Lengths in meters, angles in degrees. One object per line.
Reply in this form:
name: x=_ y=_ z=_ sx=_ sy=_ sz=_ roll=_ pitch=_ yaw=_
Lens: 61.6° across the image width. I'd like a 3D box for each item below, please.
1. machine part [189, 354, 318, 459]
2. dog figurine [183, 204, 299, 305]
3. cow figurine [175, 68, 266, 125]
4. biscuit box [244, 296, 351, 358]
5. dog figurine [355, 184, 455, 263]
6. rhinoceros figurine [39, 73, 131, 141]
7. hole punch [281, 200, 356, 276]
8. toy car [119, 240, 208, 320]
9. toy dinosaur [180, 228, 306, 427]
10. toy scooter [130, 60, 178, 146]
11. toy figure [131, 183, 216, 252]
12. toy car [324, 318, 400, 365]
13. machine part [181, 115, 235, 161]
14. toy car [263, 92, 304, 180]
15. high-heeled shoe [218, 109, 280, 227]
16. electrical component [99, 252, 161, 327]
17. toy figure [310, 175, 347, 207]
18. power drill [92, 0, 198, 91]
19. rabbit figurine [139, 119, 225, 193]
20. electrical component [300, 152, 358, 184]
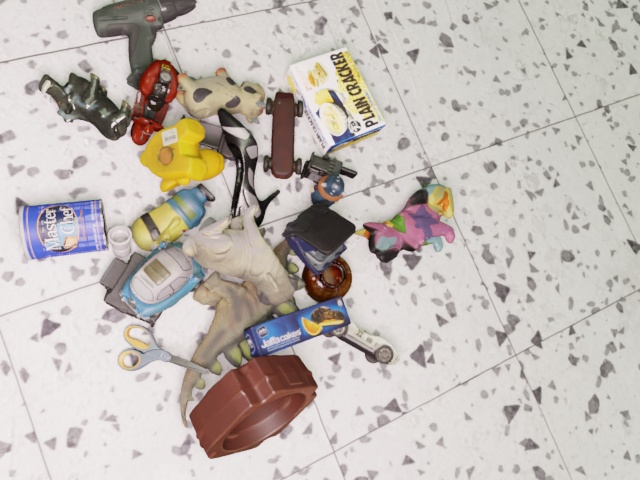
machine part: x=-0.119 y=0.299 z=0.983 sx=0.201 sy=0.201 sz=0.087 roll=-50 pitch=59 yaw=18
dog figurine: x=-0.143 y=0.053 z=0.988 sx=0.172 sy=0.121 sz=0.190 roll=-27 pitch=90 yaw=-25
cow figurine: x=-0.203 y=-0.308 z=1.172 sx=0.195 sy=0.085 sz=0.127 roll=-20 pitch=67 yaw=-37
biscuit box: x=-0.043 y=0.168 z=1.036 sx=0.203 sy=0.059 sz=0.063 roll=-16 pitch=81 yaw=-27
dog figurine: x=0.191 y=-0.042 z=1.227 sx=0.219 sy=0.108 sz=0.191 roll=2 pitch=77 yaw=-13
rhinoceros figurine: x=-0.479 y=-0.278 z=1.105 sx=0.190 sy=0.073 sz=0.112 roll=34 pitch=81 yaw=-8
hole punch: x=-0.002 y=-0.003 z=1.115 sx=0.116 sy=0.092 sz=0.142 roll=37 pitch=56 yaw=18
toy car: x=-0.292 y=0.065 z=0.991 sx=0.162 sy=0.103 sz=0.109 roll=-40 pitch=81 yaw=-22
toy dinosaur: x=-0.152 y=0.139 z=1.078 sx=0.198 sy=0.105 sz=0.471 roll=43 pitch=68 yaw=-3
toy scooter: x=-0.334 y=-0.269 z=1.076 sx=0.075 sy=0.135 sz=0.183 roll=18 pitch=103 yaw=-26
toy figure: x=-0.299 y=-0.046 z=1.094 sx=0.089 sy=0.082 sz=0.180 roll=40 pitch=76 yaw=16
toy car: x=0.080 y=0.208 z=1.147 sx=0.202 sy=0.073 sz=0.056 roll=31 pitch=71 yaw=-7
machine part: x=-0.244 y=-0.224 z=1.176 sx=0.139 sy=0.039 sz=0.084 roll=18 pitch=78 yaw=-13
toy car: x=-0.083 y=-0.235 z=1.218 sx=0.089 sy=0.053 sz=0.202 roll=1 pitch=80 yaw=-6
high-heeled shoe: x=-0.185 y=-0.140 z=1.133 sx=0.145 sy=0.086 sz=0.248 roll=-39 pitch=105 yaw=-22
electrical component: x=-0.358 y=0.093 z=1.054 sx=0.134 sy=0.058 sz=0.115 roll=28 pitch=69 yaw=-9
toy figure: x=0.018 y=-0.107 z=1.162 sx=0.064 sy=0.154 sz=0.057 roll=-3 pitch=80 yaw=-16
power drill: x=-0.362 y=-0.437 z=1.170 sx=0.232 sy=0.086 sz=0.207 roll=-13 pitch=85 yaw=-18
rabbit figurine: x=-0.270 y=-0.153 z=1.101 sx=0.162 sy=0.173 sz=0.122 roll=-22 pitch=81 yaw=24
electrical component: x=0.022 y=-0.150 z=1.219 sx=0.119 sy=0.075 sz=0.048 roll=21 pitch=72 yaw=-14
